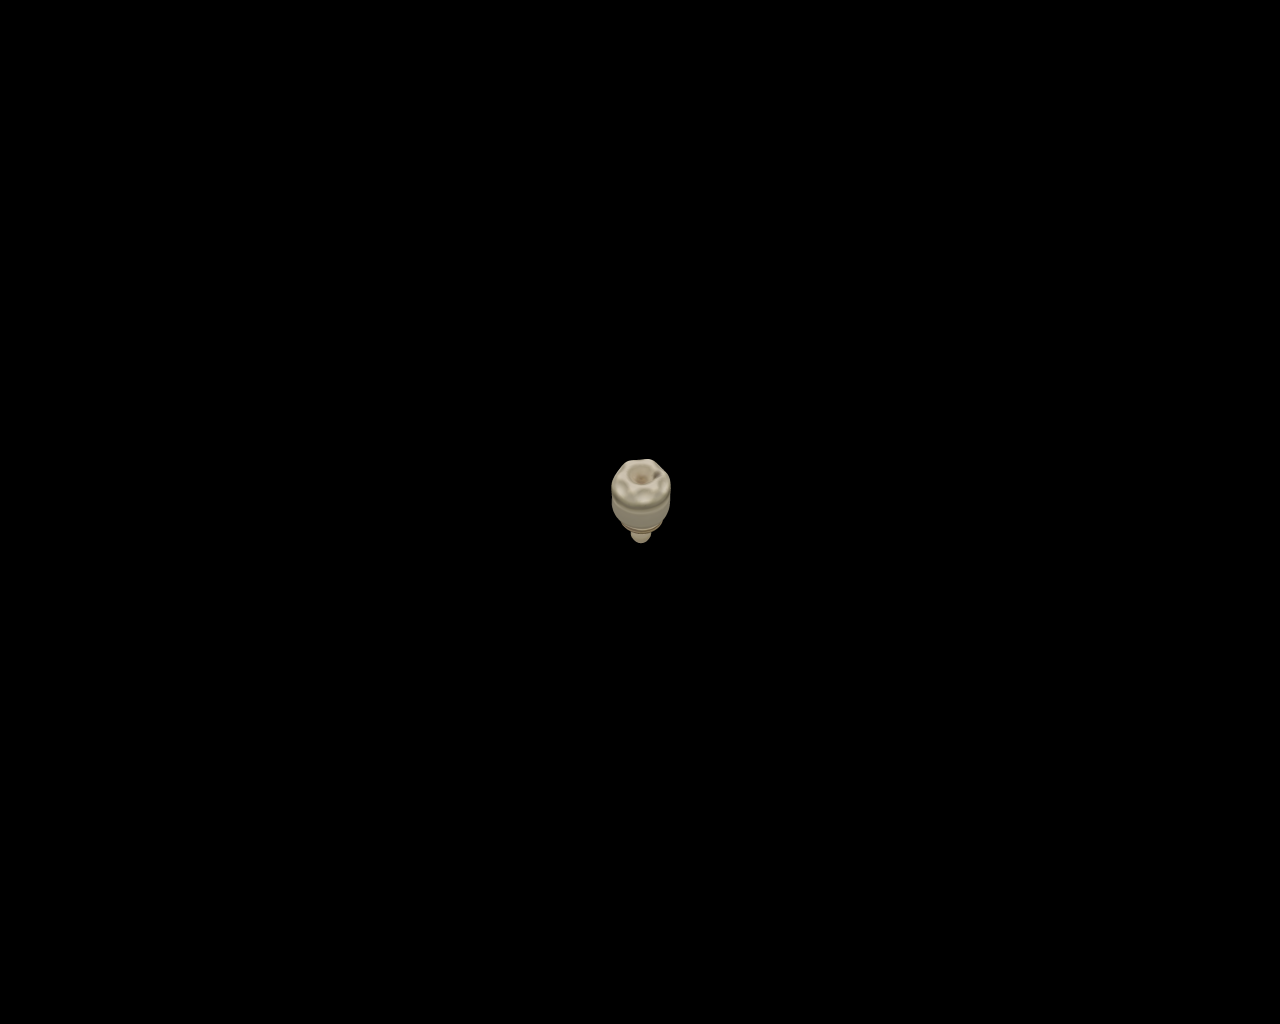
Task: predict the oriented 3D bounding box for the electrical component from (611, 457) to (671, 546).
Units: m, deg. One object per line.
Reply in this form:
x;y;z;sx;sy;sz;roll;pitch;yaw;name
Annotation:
0.001;-0.003;0.650;0.035;0.035;0.061;0;-41;0;electrical component
